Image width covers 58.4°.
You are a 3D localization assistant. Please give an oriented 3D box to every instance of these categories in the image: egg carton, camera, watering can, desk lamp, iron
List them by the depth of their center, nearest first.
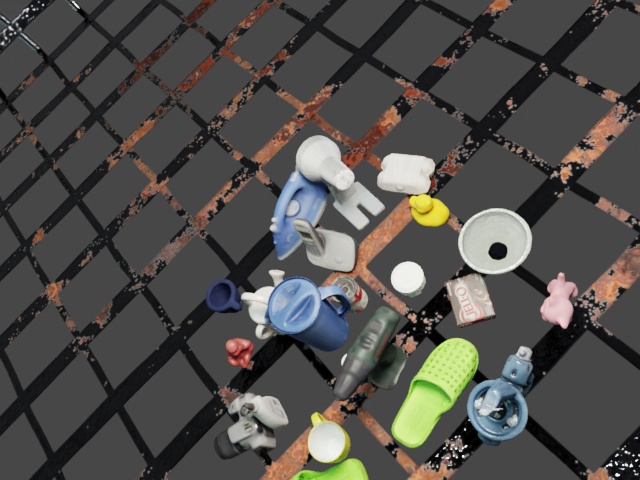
[{"bbox_3d":[-0.198,0.467,1.405,0.136,0.101,0.143,-30,59,9],"label":"camera"},{"bbox_3d":[-0.131,0.163,1.460,0.100,0.195,0.173,-13,63,18],"label":"watering can"},{"bbox_3d":[0.051,-0.158,1.517,0.118,0.214,0.202,-44,58,-1],"label":"desk lamp"},{"bbox_3d":[0.229,-0.174,1.533,0.149,0.070,0.107,9,71,27],"label":"egg carton"},{"bbox_3d":[-0.081,-0.081,1.581,0.118,0.142,0.258,17,75,29],"label":"iron"}]

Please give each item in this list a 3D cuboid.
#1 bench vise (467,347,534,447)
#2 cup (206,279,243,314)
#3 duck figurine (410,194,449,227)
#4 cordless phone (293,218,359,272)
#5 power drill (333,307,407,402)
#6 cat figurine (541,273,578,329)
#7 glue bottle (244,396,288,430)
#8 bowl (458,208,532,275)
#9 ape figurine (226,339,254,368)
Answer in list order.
[{"bbox_3d":[0.362,0.307,1.166,0.121,0.220,0.207,4,69,25],"label":"bench vise"},{"bbox_3d":[-0.241,0.169,1.563,0.117,0.095,0.092,28,80,31],"label":"cup"},{"bbox_3d":[0.275,-0.082,1.461,0.104,0.086,0.077,23,78,30],"label":"duck figurine"},{"bbox_3d":[0.014,0.005,1.475,0.147,0.185,0.094,9,71,27],"label":"cordless phone"},{"bbox_3d":[0.122,0.272,1.292,0.075,0.209,0.230,20,76,30],"label":"power drill"},{"bbox_3d":[0.516,0.134,1.239,0.067,0.118,0.128,7,70,26],"label":"cat figurine"},{"bbox_3d":[-0.135,0.405,1.363,0.037,0.174,0.078,-34,58,6],"label":"glue bottle"},{"bbox_3d":[0.418,0.014,1.362,0.167,0.075,0.167,-9,64,19],"label":"bowl"},{"bbox_3d":[-0.217,0.288,1.500,0.078,0.092,0.076,-34,58,6],"label":"ape figurine"}]
